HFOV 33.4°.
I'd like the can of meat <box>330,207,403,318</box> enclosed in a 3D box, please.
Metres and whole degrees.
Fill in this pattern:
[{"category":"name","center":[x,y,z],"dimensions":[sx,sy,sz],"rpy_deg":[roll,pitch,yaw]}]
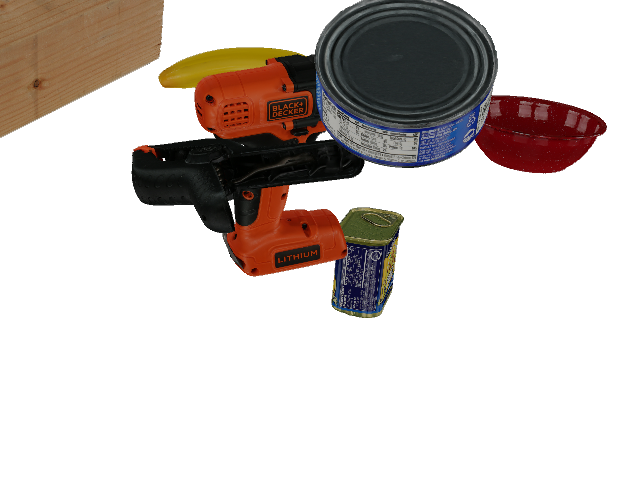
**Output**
[{"category":"can of meat","center":[0.046,0.021,1.080],"dimensions":[0.057,0.084,0.102],"rpy_deg":[9,20,12]}]

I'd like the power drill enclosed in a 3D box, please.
[{"category":"power drill","center":[-0.012,-0.067,0.888],"dimensions":[0.184,0.188,0.057],"rpy_deg":[-10,37,-16]}]

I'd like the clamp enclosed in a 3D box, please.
[{"category":"clamp","center":[-0.071,-0.038,0.672],"dimensions":[0.172,0.039,0.120],"rpy_deg":[2,17,39]}]

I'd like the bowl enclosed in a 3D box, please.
[{"category":"bowl","center":[0.237,-0.117,1.206],"dimensions":[0.162,0.055,0.162],"rpy_deg":[5,23,-2]}]

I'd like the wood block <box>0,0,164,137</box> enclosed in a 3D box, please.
[{"category":"wood block","center":[-0.237,-0.176,0.919],"dimensions":[0.090,0.091,0.205],"rpy_deg":[30,43,21]}]

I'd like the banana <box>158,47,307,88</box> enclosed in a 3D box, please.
[{"category":"banana","center":[-0.072,-0.176,1.123],"dimensions":[0.198,0.037,0.069],"rpy_deg":[10,44,19]}]

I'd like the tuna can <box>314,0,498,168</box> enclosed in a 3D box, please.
[{"category":"tuna can","center":[0.040,-0.077,0.511],"dimensions":[0.086,0.086,0.034],"rpy_deg":[0,-35,1]}]
